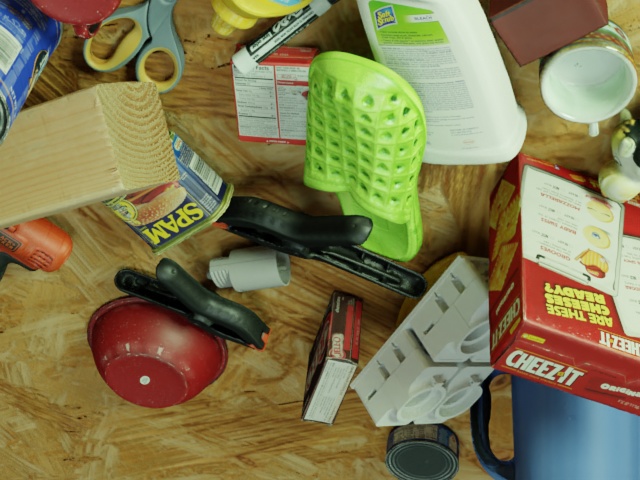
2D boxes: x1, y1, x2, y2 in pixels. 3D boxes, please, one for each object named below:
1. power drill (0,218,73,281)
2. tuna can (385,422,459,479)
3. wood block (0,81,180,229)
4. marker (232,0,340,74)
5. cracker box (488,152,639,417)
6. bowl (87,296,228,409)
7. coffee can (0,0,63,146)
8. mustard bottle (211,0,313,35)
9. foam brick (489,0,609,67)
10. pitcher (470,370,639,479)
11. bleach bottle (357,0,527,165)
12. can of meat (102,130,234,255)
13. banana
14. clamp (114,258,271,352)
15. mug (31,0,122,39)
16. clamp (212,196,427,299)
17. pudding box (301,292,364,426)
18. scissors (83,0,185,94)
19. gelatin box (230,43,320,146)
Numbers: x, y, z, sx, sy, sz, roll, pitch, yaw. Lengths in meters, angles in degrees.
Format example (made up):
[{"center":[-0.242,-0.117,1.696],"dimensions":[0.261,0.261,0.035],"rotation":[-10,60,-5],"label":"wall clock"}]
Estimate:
[{"center":[-0.371,0.004,1.085],"dimensions":[0.184,0.057,0.188],"rotation":[37,128,-23],"label":"power drill"},{"center":[0.119,0.248,1.241],"dimensions":[0.086,0.033,0.086],"rotation":[5,133,5],"label":"tuna can"},{"center":[-0.240,-0.069,0.939],"dimensions":[0.206,0.090,0.091],"rotation":[-13,94,27],"label":"wood block"},{"center":[-0.020,-0.177,0.863],"dimensions":[0.121,0.020,0.020],"rotation":[-35,120,18],"label":"marker"},{"center":[0.228,0.036,0.901],"dimensions":[0.164,0.213,0.072],"rotation":[18,132,-7],"label":"cracker box"},{"center":[-0.185,0.136,1.177],"dimensions":[0.162,0.055,0.162],"rotation":[5,133,5],"label":"bowl"},{"center":[-0.279,-0.149,0.869],"dimensions":[0.103,0.140,0.103],"rotation":[5,133,5],"label":"coffee can"},{"center":[-0.029,-0.226,0.809],"dimensions":[0.096,0.058,0.192],"rotation":[19,135,-28],"label":"mustard bottle"},{"center":[0.175,-0.181,0.820],"dimensions":[0.078,0.053,0.051],"rotation":[-24,125,30],"label":"foam brick"},{"center":[0.236,0.196,1.030],"dimensions":[0.145,0.242,0.149],"rotation":[23,139,-14],"label":"pitcher"},{"center":[0.086,-0.162,0.814],"dimensions":[0.103,0.068,0.250],"rotation":[0,143,23],"label":"bleach bottle"},{"center":[-0.147,-0.046,1.001],"dimensions":[0.102,0.057,0.084],"rotation":[-28,120,30],"label":"can of meat"},{"center":[0.110,0.085,1.094],"dimensions":[0.069,0.037,0.198],"rotation":[-12,136,-12],"label":"banana"},{"center":[-0.130,0.068,1.107],"dimensions":[0.171,0.039,0.120],"rotation":[38,160,-32],"label":"clamp"},{"center":[-0.184,-0.211,0.834],"dimensions":[0.093,0.081,0.117],"rotation":[10,133,0],"label":"mug"},{"center":[-0.006,0.001,0.989],"dimensions":[0.210,0.036,0.164],"rotation":[14,164,35],"label":"clamp"},{"center":[0.013,0.124,1.107],"dimensions":[0.039,0.090,0.114],"rotation":[13,134,-4],"label":"pudding box"},{"center":[-0.117,-0.189,0.889],"dimensions":[0.202,0.016,0.096],"rotation":[-29,124,31],"label":"scissors"},{"center":[-0.036,-0.126,0.924],"dimensions":[0.073,0.030,0.089],"rotation":[4,133,8],"label":"gelatin box"}]
